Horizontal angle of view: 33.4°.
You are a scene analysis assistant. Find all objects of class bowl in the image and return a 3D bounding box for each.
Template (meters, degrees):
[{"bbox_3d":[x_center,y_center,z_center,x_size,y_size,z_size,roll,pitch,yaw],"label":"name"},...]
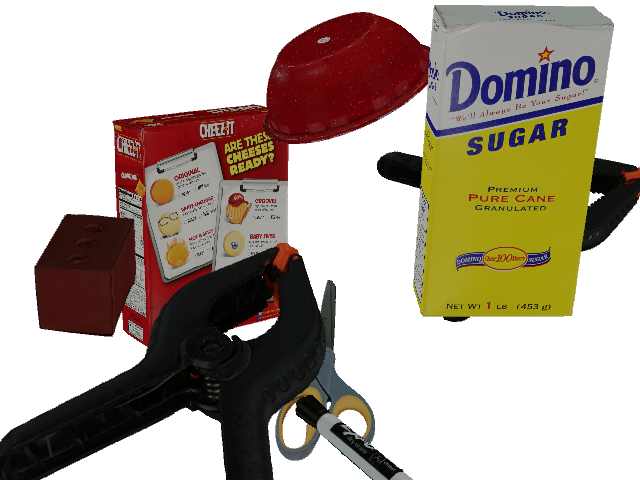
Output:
[{"bbox_3d":[0.015,-0.148,0.906,0.162,0.055,0.162,-20,28,11],"label":"bowl"}]

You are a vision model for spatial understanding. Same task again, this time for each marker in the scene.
[{"bbox_3d":[0.023,0.146,0.758,0.020,0.020,0.121,0,26,-44],"label":"marker"}]

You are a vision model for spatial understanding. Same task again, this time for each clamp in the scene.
[{"bbox_3d":[-0.040,0.065,0.456,0.120,0.039,0.171,26,48,20],"label":"clamp"},{"bbox_3d":[0.162,-0.016,0.842,0.210,0.164,0.036,-7,-36,-7],"label":"clamp"}]

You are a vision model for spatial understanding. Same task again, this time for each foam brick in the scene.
[{"bbox_3d":[-0.162,0.023,0.744,0.053,0.051,0.078,5,29,1],"label":"foam brick"}]

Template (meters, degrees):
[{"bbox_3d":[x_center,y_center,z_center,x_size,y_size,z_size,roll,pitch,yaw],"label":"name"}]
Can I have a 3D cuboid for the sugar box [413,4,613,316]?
[{"bbox_3d":[0.105,-0.042,0.606,0.093,0.176,0.048,-1,27,-3],"label":"sugar box"}]

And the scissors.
[{"bbox_3d":[0.020,0.118,0.976,0.096,0.201,0.016,12,-41,16],"label":"scissors"}]

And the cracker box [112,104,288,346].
[{"bbox_3d":[-0.115,-0.018,1.046,0.163,0.214,0.072,-12,20,-36],"label":"cracker box"}]
